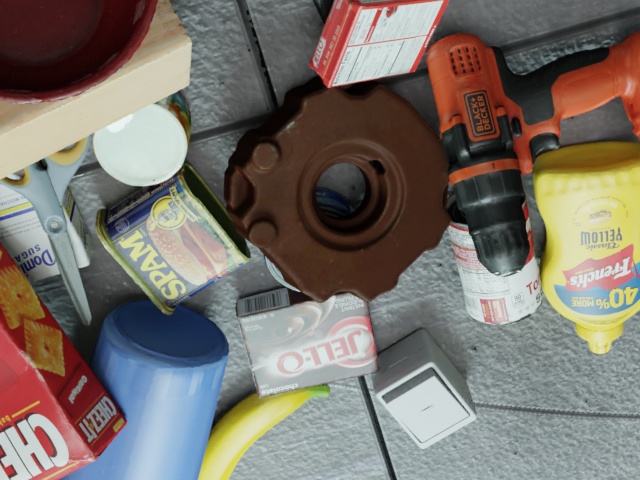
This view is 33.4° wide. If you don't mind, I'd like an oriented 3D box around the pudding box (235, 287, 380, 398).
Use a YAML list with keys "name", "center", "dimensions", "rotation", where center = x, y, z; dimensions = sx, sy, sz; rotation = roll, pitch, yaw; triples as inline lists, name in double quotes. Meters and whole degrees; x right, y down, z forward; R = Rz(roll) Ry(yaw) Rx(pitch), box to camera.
- name: "pudding box"
  center: [-0.010, 0.083, 0.930]
  dimensions: [0.113, 0.039, 0.090]
  rotation: [-11, 119, 2]

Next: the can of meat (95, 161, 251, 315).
- name: "can of meat"
  center: [-0.117, -0.003, 0.866]
  dimensions: [0.084, 0.057, 0.102]
  rotation: [-32, 117, 10]

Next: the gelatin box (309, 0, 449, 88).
- name: "gelatin box"
  center: [0.042, -0.153, 0.775]
  dimensions: [0.089, 0.030, 0.073]
  rotation: [-15, 146, -34]

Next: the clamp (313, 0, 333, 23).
- name: "clamp"
  center: [0.025, -0.243, 0.750]
  dimensions: [0.164, 0.036, 0.210]
  rotation: [10, 120, -19]

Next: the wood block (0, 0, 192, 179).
- name: "wood block"
  center: [-0.199, -0.112, 0.727]
  dimensions: [0.206, 0.091, 0.090]
  rotation: [-29, 85, -12]

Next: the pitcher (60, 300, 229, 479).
- name: "pitcher"
  center: [-0.169, 0.173, 0.928]
  dimensions: [0.149, 0.145, 0.243]
  rotation: [8, 115, -23]

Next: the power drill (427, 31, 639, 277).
- name: "power drill"
  center: [0.184, -0.077, 0.798]
  dimensions: [0.187, 0.057, 0.184]
  rotation: [-12, 85, -9]

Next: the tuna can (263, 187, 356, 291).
- name: "tuna can"
  center: [-0.006, 0.001, 0.888]
  dimensions: [0.086, 0.034, 0.086]
  rotation: [-2, 119, -3]

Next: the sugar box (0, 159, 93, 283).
- name: "sugar box"
  center: [-0.254, -0.048, 0.837]
  dimensions: [0.093, 0.048, 0.176]
  rotation: [-16, 122, 3]

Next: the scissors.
- name: "scissors"
  center: [-0.192, -0.029, 0.823]
  dimensions: [0.096, 0.016, 0.201]
  rotation: [-31, 121, -4]

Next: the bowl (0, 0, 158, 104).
- name: "bowl"
  center: [-0.180, -0.158, 0.658]
  dimensions: [0.162, 0.055, 0.162]
  rotation: [1, 84, -10]

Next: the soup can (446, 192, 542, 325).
- name: "soup can"
  center: [0.144, 0.012, 0.886]
  dimensions: [0.068, 0.068, 0.102]
  rotation: [-14, 119, 4]

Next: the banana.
- name: "banana"
  center: [-0.075, 0.195, 0.988]
  dimensions: [0.069, 0.037, 0.198]
  rotation: [34, 111, -21]

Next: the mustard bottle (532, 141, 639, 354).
- name: "mustard bottle"
  center: [0.233, 0.014, 0.899]
  dimensions: [0.096, 0.058, 0.191]
  rotation: [-7, 120, 6]

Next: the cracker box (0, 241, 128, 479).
- name: "cracker box"
  center: [-0.280, 0.103, 0.830]
  dimensions: [0.164, 0.072, 0.213]
  rotation: [-29, 99, 21]
